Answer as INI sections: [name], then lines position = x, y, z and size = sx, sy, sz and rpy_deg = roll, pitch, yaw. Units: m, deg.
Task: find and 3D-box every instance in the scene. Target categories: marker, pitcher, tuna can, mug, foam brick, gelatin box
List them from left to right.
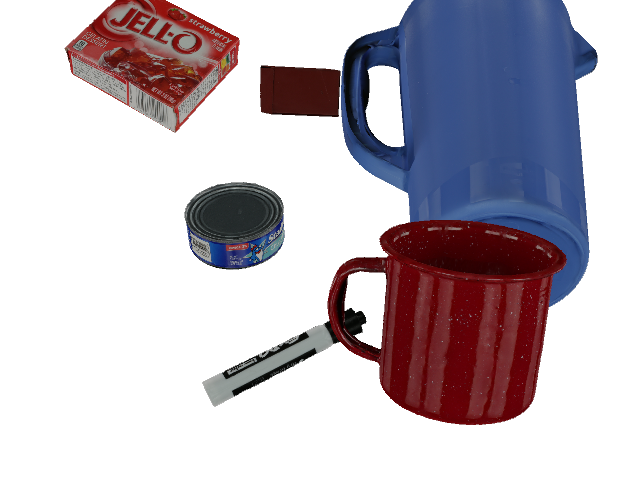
[gelatin box]
position = -0.110, -0.122, 0.703
size = 0.089, 0.073, 0.030
rpy_deg = 30, -30, 13
[tuna can]
position = -0.074, -0.013, 0.928
size = 0.086, 0.034, 0.086
rpy_deg = -2, 38, 1
[marker]
position = -0.023, 0.079, 0.735
size = 0.121, 0.020, 0.020
rpy_deg = -26, 5, -9
[foam brick]
position = -0.023, -0.162, 1.163
size = 0.078, 0.051, 0.053
rpy_deg = 0, 11, -18
[mug]
position = 0.061, 0.040, 0.547
size = 0.117, 0.081, 0.093
rpy_deg = 6, 18, 5
[pitcher]
position = 0.106, -0.069, 0.733
size = 0.149, 0.242, 0.144
rpy_deg = -31, -54, 31
